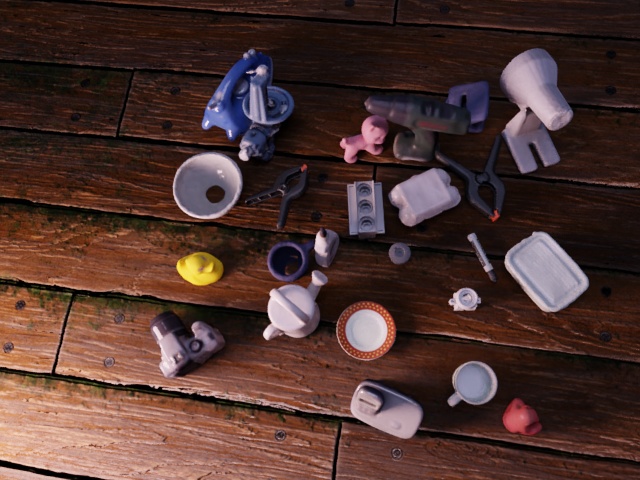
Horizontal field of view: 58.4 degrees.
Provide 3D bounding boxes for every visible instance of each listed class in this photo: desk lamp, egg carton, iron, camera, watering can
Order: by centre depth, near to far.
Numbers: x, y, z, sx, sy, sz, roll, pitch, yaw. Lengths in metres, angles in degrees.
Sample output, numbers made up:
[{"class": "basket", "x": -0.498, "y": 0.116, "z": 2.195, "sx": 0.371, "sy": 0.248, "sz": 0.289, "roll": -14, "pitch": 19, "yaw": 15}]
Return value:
[{"class": "watering can", "x": -0.055, "y": 0.138, "z": 1.210, "sx": 0.100, "sy": 0.194, "sz": 0.173, "roll": 20, "pitch": 77, "yaw": 10}, {"class": "camera", "x": -0.305, "y": 0.215, "z": 1.258, "sx": 0.143, "sy": 0.101, "sz": 0.136, "roll": -35, "pitch": 74, "yaw": -5}, {"class": "desk lamp", "x": 0.482, "y": -0.287, "z": 1.276, "sx": 0.118, "sy": 0.213, "sz": 0.203, "roll": -20, "pitch": 73, "yaw": -1}, {"class": "egg carton", "x": 0.239, "y": -0.099, "z": 1.318, "sx": 0.150, "sy": 0.069, "sz": 0.107, "roll": -26, "pitch": 73, "yaw": -3}, {"class": "iron", "x": -0.195, "y": -0.380, "z": 1.398, "sx": 0.118, "sy": 0.141, "sz": 0.258, "roll": 25, "pitch": 78, "yaw": 12}]

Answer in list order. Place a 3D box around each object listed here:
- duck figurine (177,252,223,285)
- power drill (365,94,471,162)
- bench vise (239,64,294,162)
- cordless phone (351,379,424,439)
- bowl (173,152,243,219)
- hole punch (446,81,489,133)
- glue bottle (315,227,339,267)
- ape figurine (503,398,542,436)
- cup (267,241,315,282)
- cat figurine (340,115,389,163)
[{"class": "duck figurine", "x": -0.280, "y": 0.059, "z": 1.309, "sx": 0.104, "sy": 0.086, "sz": 0.077, "roll": 7, "pitch": 75, "yaw": 7}, {"class": "power drill", "x": 0.216, "y": -0.255, "z": 1.292, "sx": 0.229, "sy": 0.208, "sz": 0.075, "roll": 5, "pitch": 74, "yaw": 6}, {"class": "bench vise", "x": -0.126, "y": -0.289, "z": 1.325, "sx": 0.121, "sy": 0.220, "sz": 0.207, "roll": 4, "pitch": 74, "yaw": 6}, {"class": "cordless phone", "x": 0.134, "y": 0.335, "z": 1.142, "sx": 0.147, "sy": 0.185, "sz": 0.094, "roll": 19, "pitch": 76, "yaw": 10}, {"class": "bowl", "x": -0.258, "y": -0.120, "z": 1.364, "sx": 0.167, "sy": 0.075, "sz": 0.167, "roll": -1, "pitch": 74, "yaw": 5}, {"class": "hole punch", "x": 0.347, "y": -0.316, "z": 1.359, "sx": 0.101, "sy": 0.091, "sz": 0.109, "roll": 4, "pitch": 74, "yaw": 6}, {"class": "glue bottle", "x": 0.012, "y": 0.004, "z": 1.253, "sx": 0.037, "sy": 0.173, "sz": 0.078, "roll": 17, "pitch": 76, "yaw": 10}, {"class": "ape figurine", "x": 0.413, "y": 0.359, "z": 1.159, "sx": 0.076, "sy": 0.092, "sz": 0.078, "roll": -15, "pitch": 73, "yaw": 1}, {"class": "cup", "x": -0.056, "y": 0.048, "z": 1.288, "sx": 0.118, "sy": 0.095, "sz": 0.091, "roll": -37, "pitch": 74, "yaw": -6}, {"class": "cat figurine", "x": 0.109, "y": -0.247, "z": 1.346, "sx": 0.128, "sy": 0.118, "sz": 0.067, "roll": -21, "pitch": 73, "yaw": -1}]
